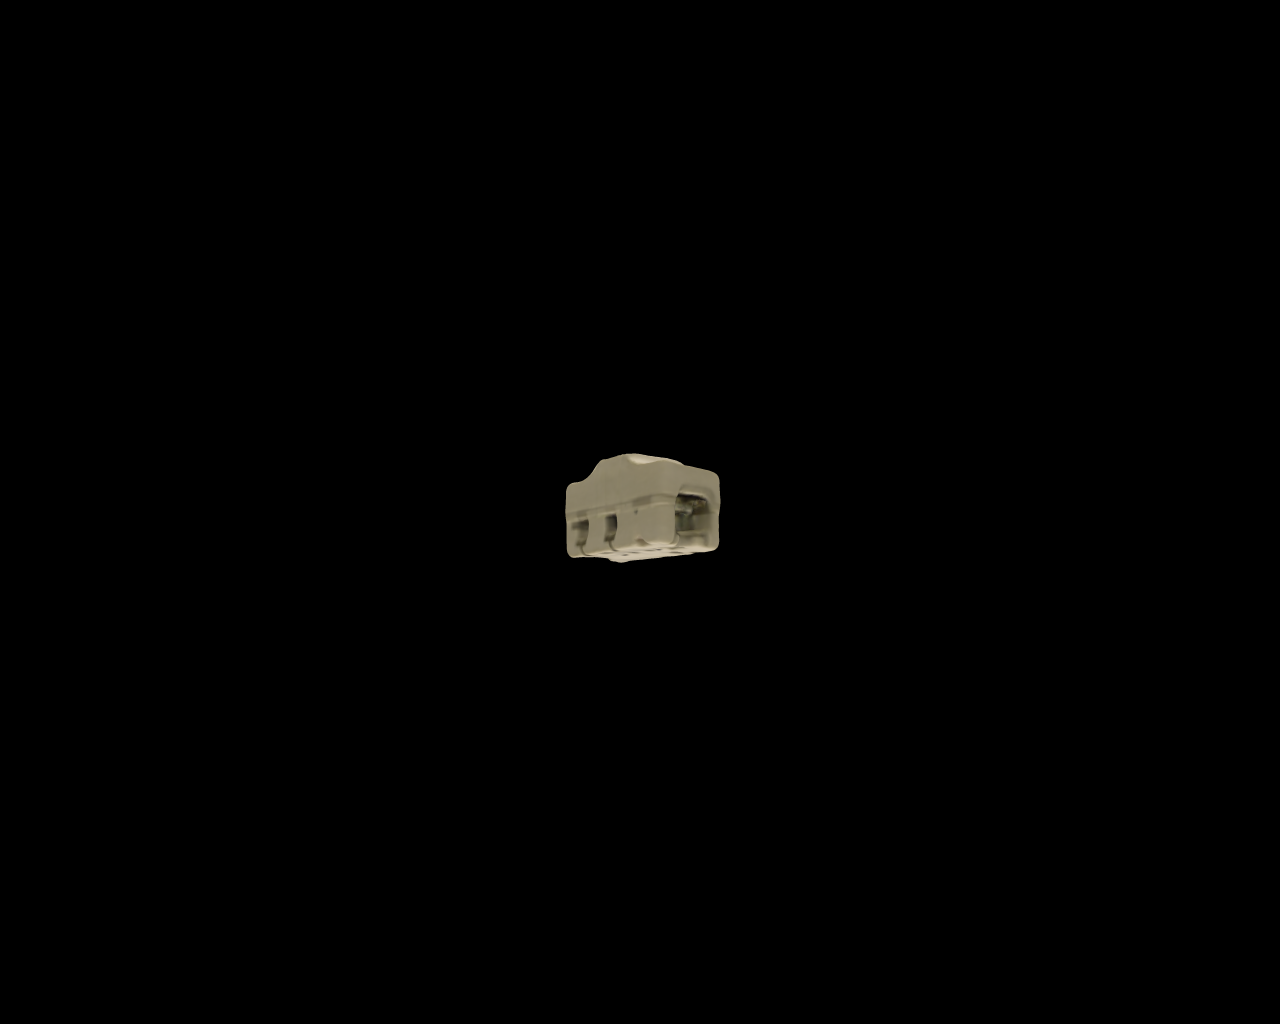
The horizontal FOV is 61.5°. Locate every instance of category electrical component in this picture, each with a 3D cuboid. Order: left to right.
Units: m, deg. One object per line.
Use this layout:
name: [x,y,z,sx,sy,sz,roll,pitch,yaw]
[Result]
electrical component: [0.001,-0.003,0.650,0.050,0.055,0.089,10,-14,-42]
